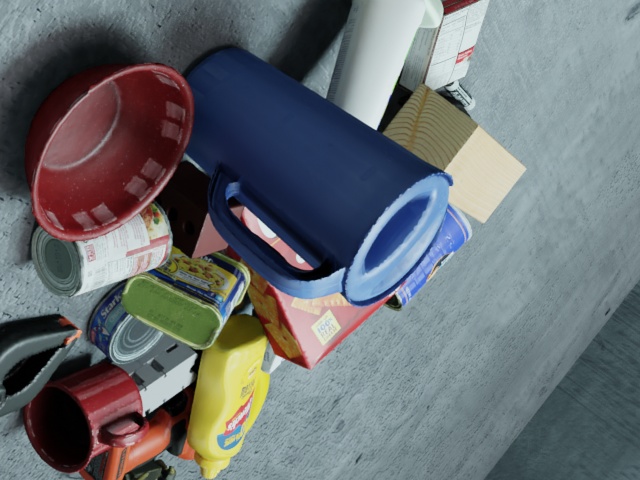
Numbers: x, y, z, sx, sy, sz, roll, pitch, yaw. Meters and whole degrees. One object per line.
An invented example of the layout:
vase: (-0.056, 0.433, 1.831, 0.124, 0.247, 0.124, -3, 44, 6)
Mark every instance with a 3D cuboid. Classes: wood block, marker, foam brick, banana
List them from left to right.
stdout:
foam brick: (-0.119, -0.028, 0.978, 0.051, 0.078, 0.053, -19, 139, -52)
banana: (-0.102, 0.203, 1.368, 0.069, 0.037, 0.198, -2, 129, -21)
wood block: (0.158, -0.097, 1.256, 0.091, 0.090, 0.205, -52, 154, 9)
marker: (0.169, -0.188, 1.325, 0.020, 0.020, 0.121, -54, 155, 5)

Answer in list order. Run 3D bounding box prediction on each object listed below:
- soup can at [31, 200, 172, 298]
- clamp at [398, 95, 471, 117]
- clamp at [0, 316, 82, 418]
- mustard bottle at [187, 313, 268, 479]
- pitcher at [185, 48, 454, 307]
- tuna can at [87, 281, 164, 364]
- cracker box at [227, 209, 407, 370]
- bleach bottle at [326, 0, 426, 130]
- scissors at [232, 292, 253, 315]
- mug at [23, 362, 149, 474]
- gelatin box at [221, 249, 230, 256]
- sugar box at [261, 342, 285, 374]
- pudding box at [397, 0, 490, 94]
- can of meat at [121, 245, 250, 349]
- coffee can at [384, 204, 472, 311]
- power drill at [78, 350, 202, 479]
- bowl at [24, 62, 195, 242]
soup can: (-0.187, 0.005, 0.917, 0.102, 0.069, 0.069, -21, 141, -47)
clamp: (0.132, -0.141, 1.302, 0.171, 0.039, 0.120, -33, 154, -40)
clamp: (-0.299, 0.130, 0.928, 0.209, 0.036, 0.164, -43, 153, -25)
mustard bottle: (-0.107, 0.182, 1.178, 0.096, 0.058, 0.192, -37, 145, -61)
pitcher: (-0.022, -0.057, 0.907, 0.145, 0.243, 0.149, -57, 154, 11)
tuna can: (-0.186, 0.080, 1.059, 0.086, 0.034, 0.086, -39, 152, -26)
cracker box: (-0.007, 0.001, 1.114, 0.164, 0.072, 0.213, -39, 125, -27)
bleach bottle: (0.028, -0.115, 1.019, 0.102, 0.068, 0.251, -127, -124, -83)
scissors: (-0.072, 0.072, 1.214, 0.096, 0.016, 0.201, -27, 159, -3)
mug: (-0.218, 0.171, 1.037, 0.081, 0.117, 0.093, -22, 119, -55)
gelatin box: (-0.068, 0.005, 1.165, 0.073, 0.030, 0.089, -49, 156, -2)
sugar box: (-0.014, 0.081, 1.305, 0.176, 0.048, 0.093, -46, 167, -31)
pudding box: (0.139, -0.225, 1.203, 0.089, 0.039, 0.114, -28, 144, -38)
can of meat: (-0.127, 0.047, 1.003, 0.057, 0.102, 0.083, -64, 180, 31)
coffee can: (0.115, 0.008, 1.394, 0.140, 0.103, 0.103, -45, 154, -15)
power drill: (-0.178, 0.195, 1.198, 0.187, 0.057, 0.185, -19, 133, -48)
bowl: (-0.175, -0.080, 0.839, 0.162, 0.055, 0.162, -39, 152, -26)
